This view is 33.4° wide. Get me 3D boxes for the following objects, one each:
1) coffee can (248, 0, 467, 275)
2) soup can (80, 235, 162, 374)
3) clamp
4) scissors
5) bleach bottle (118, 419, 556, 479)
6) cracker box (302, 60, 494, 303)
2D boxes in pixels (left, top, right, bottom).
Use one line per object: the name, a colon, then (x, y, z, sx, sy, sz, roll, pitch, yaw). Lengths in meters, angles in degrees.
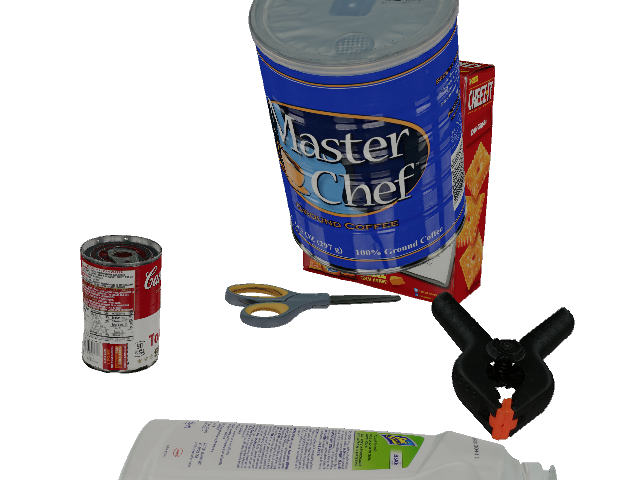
coffee can: (0.024, -0.066, 0.564, 0.103, 0.140, 0.103, -5, 44, 5)
soup can: (-0.171, 0.054, 0.911, 0.068, 0.102, 0.068, 4, 19, -2)
clamp: (0.156, 0.096, 0.857, 0.120, 0.039, 0.171, -2, 32, 1)
scissors: (-0.007, 0.075, 1.189, 0.201, 0.016, 0.096, 5, 24, -2)
bleach bottle: (0.014, 0.150, 0.635, 0.251, 0.068, 0.102, 0, 17, 4)
cracker box: (0.069, -0.062, 0.983, 0.164, 0.214, 0.072, 13, 24, 29)
